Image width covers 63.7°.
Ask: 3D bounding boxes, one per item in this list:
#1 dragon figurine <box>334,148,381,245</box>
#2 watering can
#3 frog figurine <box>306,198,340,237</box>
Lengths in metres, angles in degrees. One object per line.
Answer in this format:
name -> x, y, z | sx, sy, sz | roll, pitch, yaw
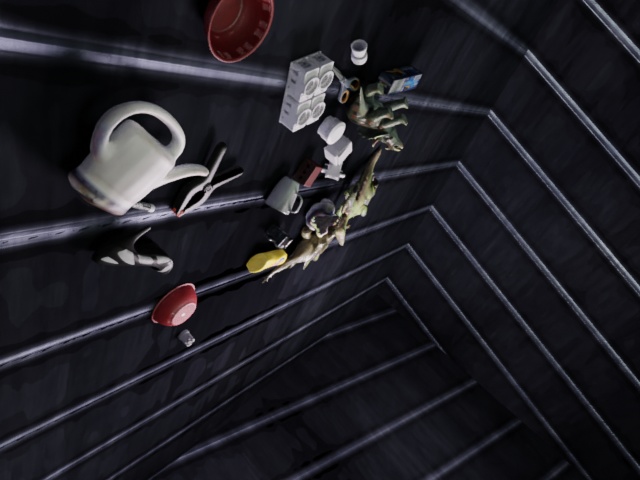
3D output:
dragon figurine -> 0.147, -0.176, 1.987 | 0.122, 0.409, 0.243 | 22, 5, 4
watering can -> -0.346, -0.137, 1.014 | 0.105, 0.225, 0.343 | 42, -6, 18
frog figurine -> 0.006, -0.099, 1.970 | 0.122, 0.135, 0.162 | 18, 24, -11
